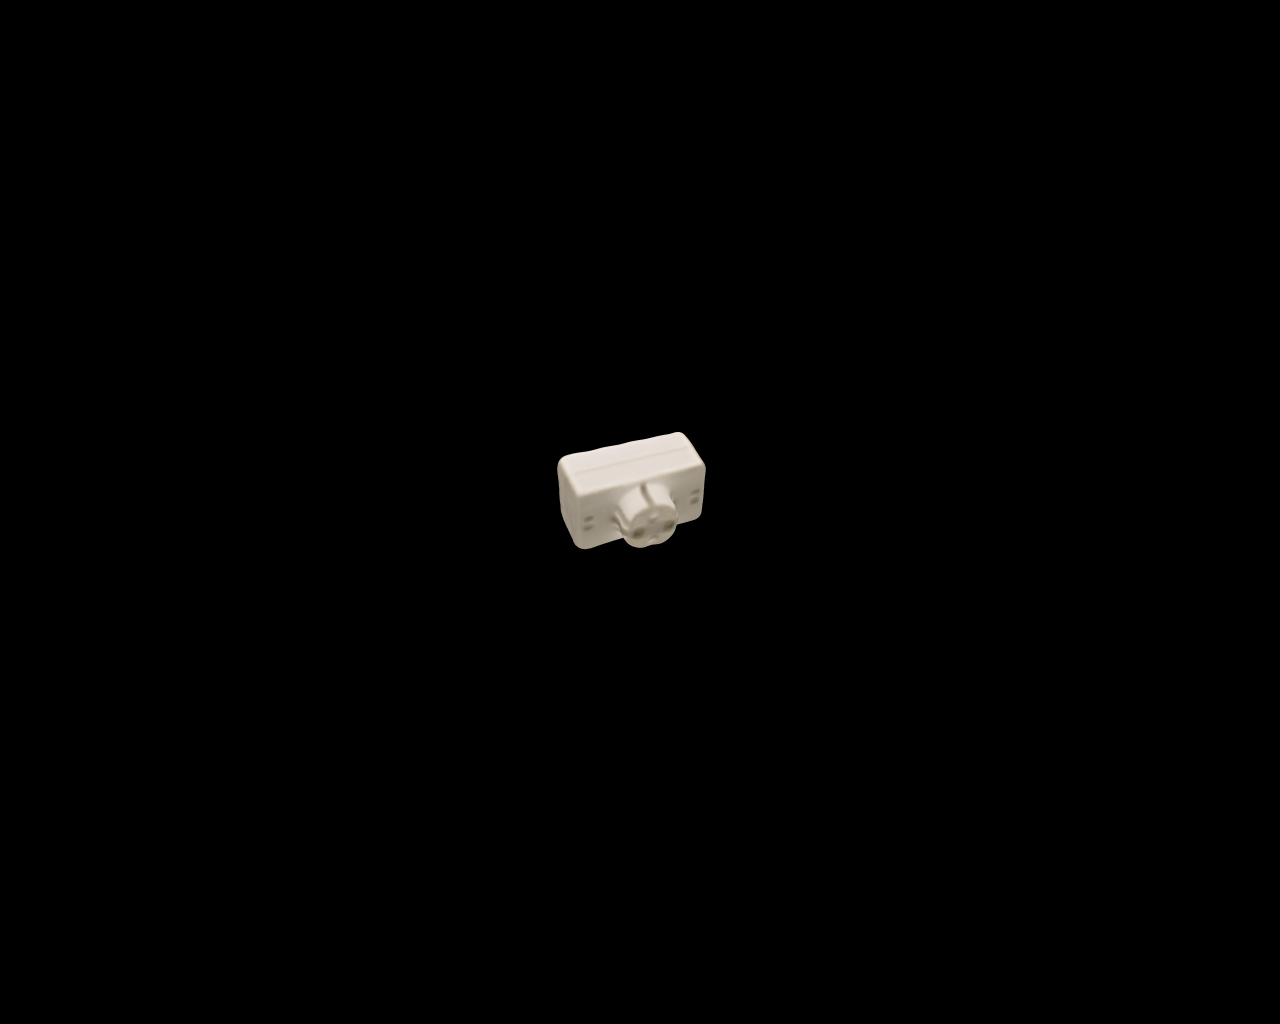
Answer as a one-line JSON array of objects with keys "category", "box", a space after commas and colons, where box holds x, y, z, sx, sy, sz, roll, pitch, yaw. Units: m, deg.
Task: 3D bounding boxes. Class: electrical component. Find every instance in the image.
[{"category": "electrical component", "box": [0.001, -0.003, 0.650, 0.083, 0.047, 0.076, -14, 44, -15]}]
